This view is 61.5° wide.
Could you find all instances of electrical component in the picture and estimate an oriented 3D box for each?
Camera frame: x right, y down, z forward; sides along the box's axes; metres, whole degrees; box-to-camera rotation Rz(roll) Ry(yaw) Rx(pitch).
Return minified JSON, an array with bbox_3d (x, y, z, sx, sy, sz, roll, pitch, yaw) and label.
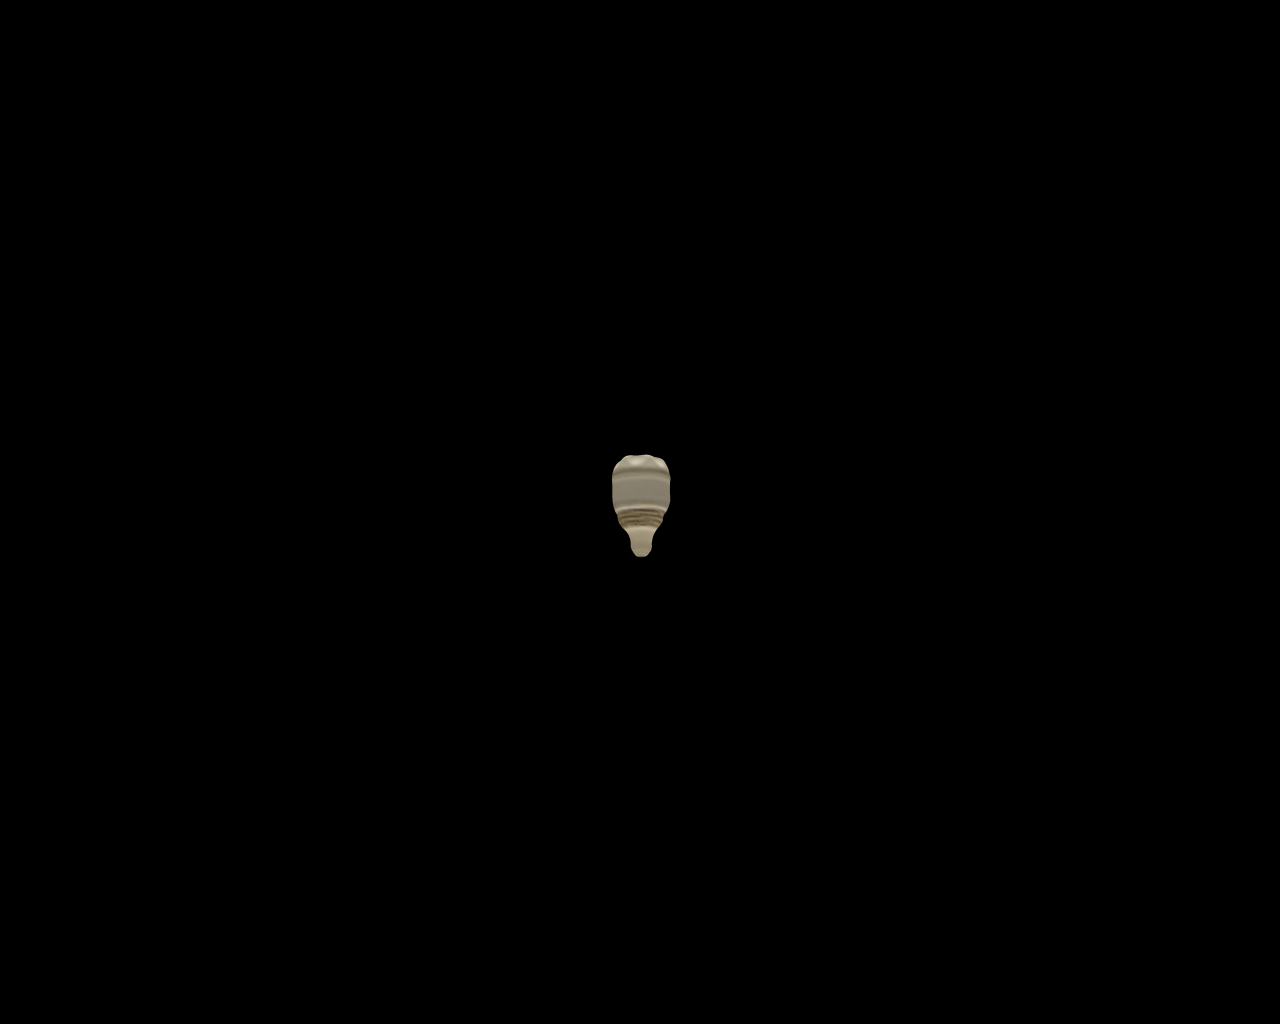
[{"bbox_3d":[0.001,-0.003,0.650,0.035,0.061,0.035,0,-11,0],"label":"electrical component"}]
